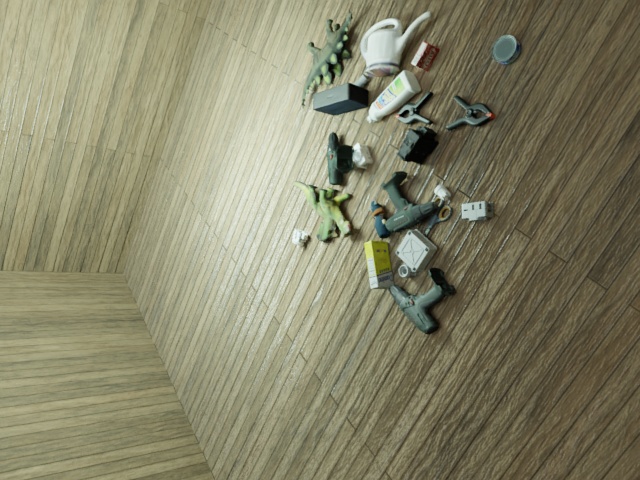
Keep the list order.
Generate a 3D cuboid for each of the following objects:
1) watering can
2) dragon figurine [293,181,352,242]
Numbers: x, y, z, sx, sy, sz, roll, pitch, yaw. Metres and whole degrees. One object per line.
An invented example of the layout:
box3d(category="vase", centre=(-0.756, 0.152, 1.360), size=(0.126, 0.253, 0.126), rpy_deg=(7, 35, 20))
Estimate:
box3d(category="watering can", centre=(0.277, -0.742, 1.967), size=(0.104, 0.224, 0.348), rpy_deg=(5, 1, -40))
box3d(category="dragon figurine", centre=(0.007, -0.111, 2.200), size=(0.122, 0.240, 0.413), rpy_deg=(-3, 15, -37))
